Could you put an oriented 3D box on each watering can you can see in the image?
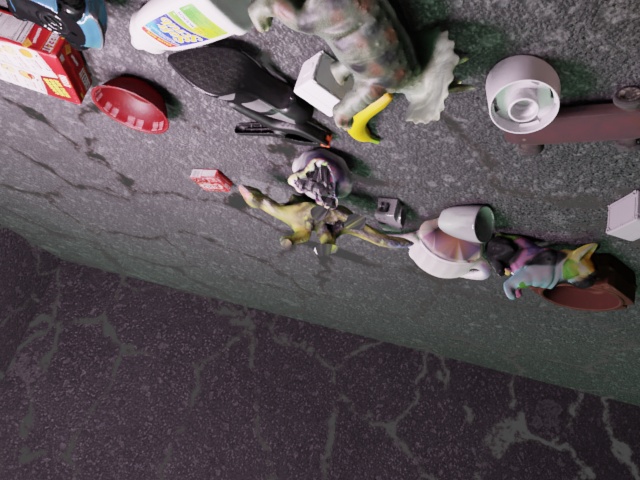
[{"bbox_3d":[0.268,0.016,1.293,0.348,0.106,0.220,21,-20,9],"label":"watering can"}]

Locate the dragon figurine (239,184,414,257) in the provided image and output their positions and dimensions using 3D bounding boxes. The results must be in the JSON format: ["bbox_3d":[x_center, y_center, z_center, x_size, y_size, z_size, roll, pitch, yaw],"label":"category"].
[{"bbox_3d":[0.004,-0.062,1.231,0.409,0.120,0.247,12,22,-23],"label":"dragon figurine"}]

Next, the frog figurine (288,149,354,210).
[{"bbox_3d":[0.007,-0.140,1.118,0.137,0.121,0.161,12,16,5],"label":"frog figurine"}]
